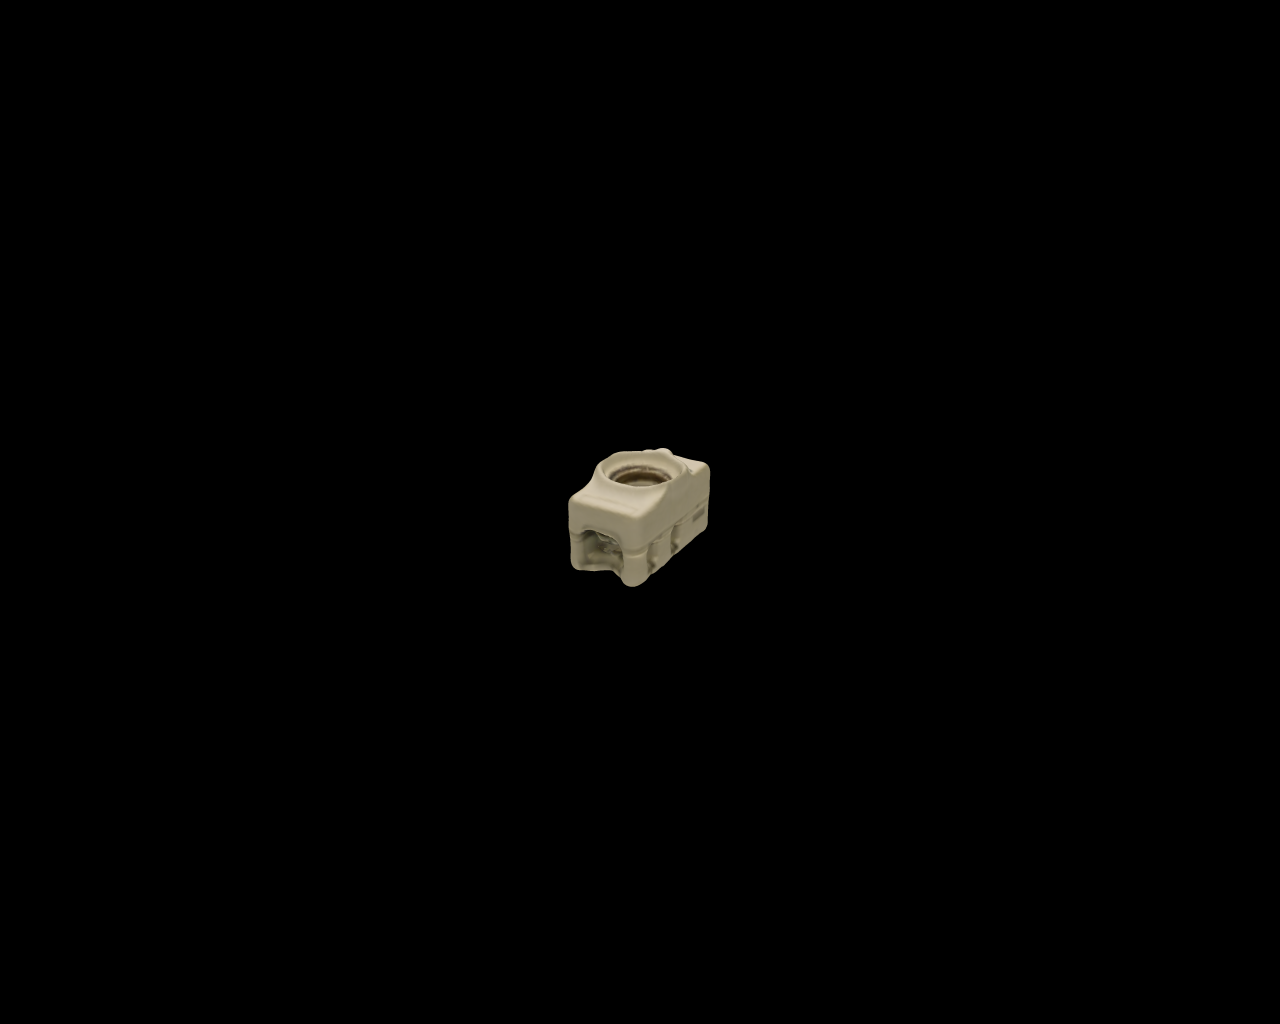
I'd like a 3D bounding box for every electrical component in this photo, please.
[{"bbox_3d":[0.001,-0.003,0.650,0.050,0.055,0.090,16,31,28],"label":"electrical component"}]
